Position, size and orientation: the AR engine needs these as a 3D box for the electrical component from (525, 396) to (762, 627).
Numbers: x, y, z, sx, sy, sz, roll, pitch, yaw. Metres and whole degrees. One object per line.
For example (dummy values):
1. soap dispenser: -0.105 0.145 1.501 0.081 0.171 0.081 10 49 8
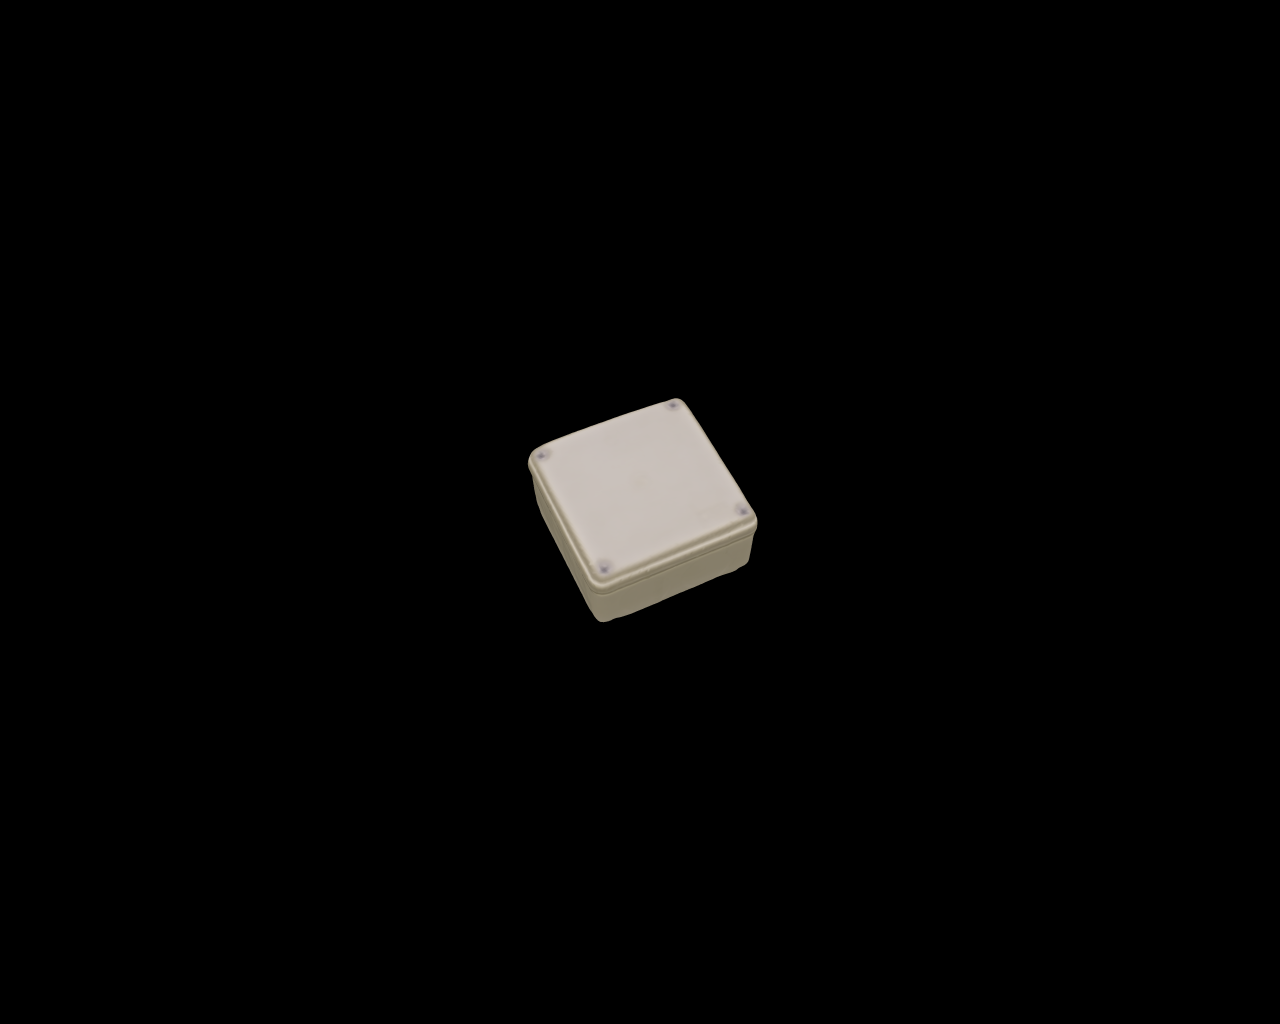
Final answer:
1. electrical component: 0.001 -0.003 0.650 0.109 0.109 0.056 -21 -32 -14
